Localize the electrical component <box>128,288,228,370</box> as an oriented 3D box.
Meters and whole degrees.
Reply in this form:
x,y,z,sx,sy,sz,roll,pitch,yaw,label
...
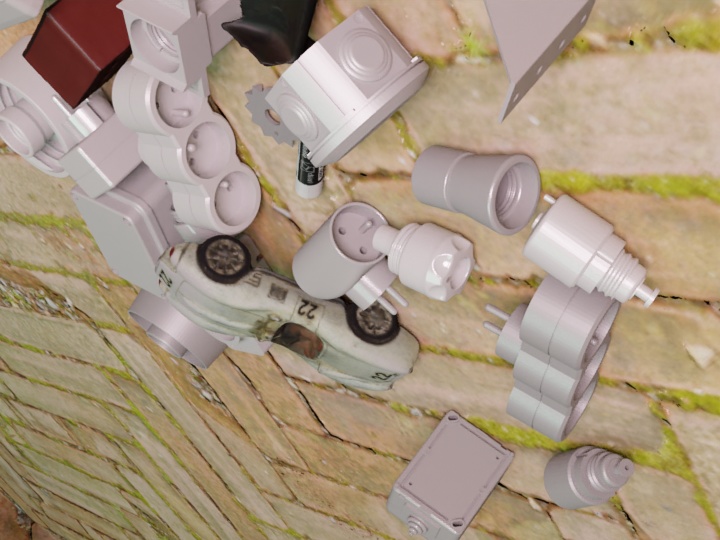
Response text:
x,y,z,sx,sy,sz,roll,pitch,yaw,label
-0.162,0.044,0.986,0.099,0.064,0.099,33,164,11,electrical component

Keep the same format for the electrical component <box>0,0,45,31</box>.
x,y,z,sx,sy,sz,roll,pitch,yaw,label
-0.218,-0.205,0.672,0.061,0.096,0.062,27,164,-38,electrical component

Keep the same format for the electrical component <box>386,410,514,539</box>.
x,y,z,sx,sy,sz,roll,pitch,yaw,label
0.064,0.170,0.830,0.062,0.096,0.061,34,151,13,electrical component

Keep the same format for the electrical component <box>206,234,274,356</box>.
x,y,z,sx,sy,sz,roll,pitch,yaw,label
-0.101,0.022,0.867,0.050,0.055,0.089,7,136,46,electrical component

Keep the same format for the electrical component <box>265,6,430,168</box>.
x,y,z,sx,sy,sz,roll,pitch,yaw,label
-0.007,-0.096,0.569,0.051,0.080,0.080,49,151,-4,electrical component

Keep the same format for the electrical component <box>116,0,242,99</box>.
x,y,z,sx,sy,sz,roll,pitch,yaw,label
-0.102,-0.146,0.629,0.042,0.063,0.081,30,149,20,electrical component

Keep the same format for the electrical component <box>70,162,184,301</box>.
x,y,z,sx,sy,sz,roll,pitch,yaw,label
-0.174,-0.037,0.867,0.078,0.057,0.113,24,150,28,electrical component

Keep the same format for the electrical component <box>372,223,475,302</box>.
x,y,z,sx,sy,sz,roll,pitch,yaw,label
0.037,-0.010,0.672,0.062,0.043,0.043,26,148,29,electrical component

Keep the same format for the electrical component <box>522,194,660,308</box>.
x,y,z,sx,sy,sz,roll,pitch,yaw,label
0.124,-0.007,0.574,0.078,0.040,0.040,36,151,10,electrical component

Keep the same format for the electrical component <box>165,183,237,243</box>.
x,y,z,sx,sy,sz,roll,pitch,yaw,label
-0.124,-0.045,0.815,0.043,0.043,0.062,0,130,50,electrical component

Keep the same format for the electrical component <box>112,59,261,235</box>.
x,y,z,sx,sy,sz,roll,pitch,yaw,label
-0.130,-0.088,0.754,0.074,0.052,0.138,13,142,41,electrical component

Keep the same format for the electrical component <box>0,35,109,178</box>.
x,y,z,sx,sy,sz,roll,pitch,yaw,label
-0.251,-0.122,0.844,0.108,0.060,0.108,30,150,20,electrical component

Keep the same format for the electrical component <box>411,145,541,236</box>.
x,y,z,sx,sy,sz,roll,pitch,yaw,label
0.061,-0.047,0.595,0.065,0.044,0.044,19,145,43,electrical component

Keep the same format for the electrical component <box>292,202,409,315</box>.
x,y,z,sx,sy,sz,roll,pitch,yaw,label
0.000,0.000,0.728,0.079,0.044,0.077,43,151,-4,electrical component

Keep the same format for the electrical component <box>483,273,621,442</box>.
x,y,z,sx,sy,sz,roll,pitch,yaw,label
0.107,0.044,0.651,0.074,0.052,0.138,29,149,21,electrical component

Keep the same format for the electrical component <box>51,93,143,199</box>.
x,y,z,sx,sy,sz,roll,pitch,yaw,label
-0.194,-0.105,0.794,0.076,0.065,0.047,50,150,-16,electrical component

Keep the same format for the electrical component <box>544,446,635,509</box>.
x,y,z,sx,sy,sz,roll,pitch,yaw,label
0.159,0.140,0.734,0.040,0.040,0.078,44,151,-5,electrical component
